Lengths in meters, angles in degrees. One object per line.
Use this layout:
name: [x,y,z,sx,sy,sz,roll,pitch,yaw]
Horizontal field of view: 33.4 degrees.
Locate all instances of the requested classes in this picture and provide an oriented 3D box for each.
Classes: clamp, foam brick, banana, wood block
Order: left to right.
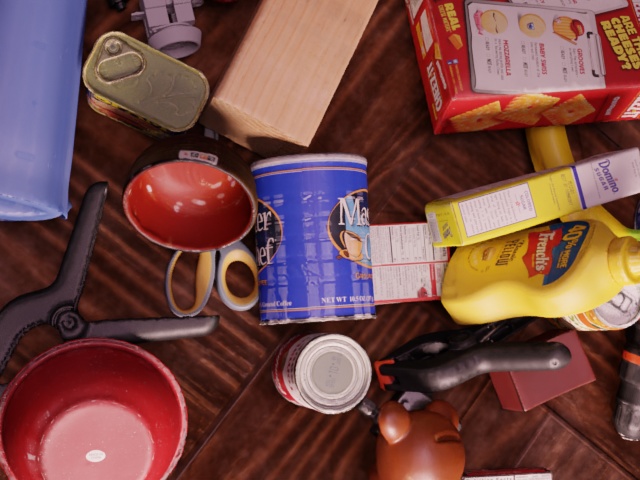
clamp: [-0.202,0.075,0.910,0.164,0.036,0.210,43,80,2]
wood block: [-0.018,-0.181,0.941,0.090,0.091,0.206,27,77,-11]
clamp: [0.136,0.102,0.946,0.171,0.120,0.039,-21,104,-3]
foam brick: [0.203,0.120,0.991,0.078,0.051,0.053,-20,89,-14]
banana: [0.237,-0.071,1.025,0.069,0.037,0.198,-31,94,-33]

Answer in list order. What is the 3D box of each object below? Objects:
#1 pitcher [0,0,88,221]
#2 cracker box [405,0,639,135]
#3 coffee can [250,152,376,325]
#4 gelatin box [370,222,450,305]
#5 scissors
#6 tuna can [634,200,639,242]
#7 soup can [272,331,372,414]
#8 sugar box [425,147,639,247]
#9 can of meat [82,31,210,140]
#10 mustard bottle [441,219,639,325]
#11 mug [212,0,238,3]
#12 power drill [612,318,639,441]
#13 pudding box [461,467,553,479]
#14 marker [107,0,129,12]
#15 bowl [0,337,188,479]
pitcher: [-0.264,-0.141,0.868,0.145,0.149,0.243,7,80,-6]
cracker box: [0.196,-0.188,0.987,0.213,0.072,0.164,-5,68,-13]
coffee can: [-0.006,0.001,0.928,0.102,0.103,0.140,-2,86,-13]
gelatin box: [0.076,0.021,0.982,0.089,0.030,0.073,-3,85,-14]
scissors: [-0.082,-0.024,0.958,0.096,0.016,0.202,17,83,-8]
tuna can: [0.354,-0.018,1.044,0.086,0.034,0.086,1,85,-12]
soup can: [0.000,0.113,0.921,0.068,0.102,0.068,1,85,-13]
sugar box: [0.188,-0.036,0.942,0.176,0.093,0.048,-14,92,-9]
can of meat: [-0.152,-0.128,0.917,0.102,0.084,0.057,25,81,-10]
mustard bottle: [0.202,0.025,0.921,0.058,0.192,0.096,55,49,-25]
mug: [-0.076,-0.266,0.940,0.093,0.082,0.117,49,38,9]
power drill: [0.379,0.114,1.019,0.187,0.057,0.184,12,98,-14]
pudding box: [0.167,0.267,0.977,0.090,0.039,0.113,0,83,-11]
marker: [-0.201,-0.260,0.951,0.020,0.020,0.121,-24,91,-13]
bowl: [-0.185,0.165,0.877,0.162,0.055,0.162,-4,104,-14]
